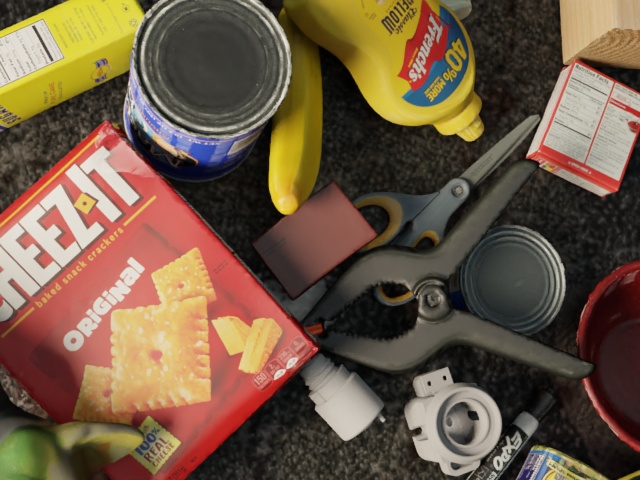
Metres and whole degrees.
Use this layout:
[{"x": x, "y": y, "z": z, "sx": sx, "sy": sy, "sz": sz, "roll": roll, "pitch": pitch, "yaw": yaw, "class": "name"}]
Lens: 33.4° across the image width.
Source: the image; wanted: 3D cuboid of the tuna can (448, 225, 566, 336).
[{"x": 0.143, "y": 0.033, "z": 0.822, "sx": 0.086, "sy": 0.034, "sz": 0.086, "roll": 2, "pitch": 81, "yaw": -12, "class": "tuna can"}]

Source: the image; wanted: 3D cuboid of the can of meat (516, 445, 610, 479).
[{"x": 0.185, "y": 0.213, "z": 0.794, "sx": 0.102, "sy": 0.057, "sz": 0.084, "roll": 33, "pitch": 74, "yaw": -7, "class": "can of meat"}]

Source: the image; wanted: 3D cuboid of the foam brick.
[{"x": -0.005, "y": 0.001, "z": 0.777, "sx": 0.078, "sy": 0.051, "sz": 0.053, "roll": -37, "pitch": 88, "yaw": -2, "class": "foam brick"}]

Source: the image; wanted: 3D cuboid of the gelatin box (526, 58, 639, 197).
[{"x": 0.216, "y": -0.090, "z": 0.859, "sx": 0.073, "sy": 0.030, "sz": 0.089, "roll": 25, "pitch": 76, "yaw": -6, "class": "gelatin box"}]

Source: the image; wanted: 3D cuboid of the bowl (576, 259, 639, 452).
[{"x": 0.265, "y": 0.097, "z": 0.820, "sx": 0.162, "sy": 0.055, "sz": 0.162, "roll": 3, "pitch": 70, "yaw": -8, "class": "bowl"}]

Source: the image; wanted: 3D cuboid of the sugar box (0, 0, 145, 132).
[{"x": -0.205, "y": -0.115, "z": 0.739, "sx": 0.176, "sy": 0.093, "sz": 0.048, "roll": -31, "pitch": 89, "yaw": -14, "class": "sugar box"}]

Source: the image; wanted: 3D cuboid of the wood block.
[{"x": 0.248, "y": -0.251, "z": 0.859, "sx": 0.090, "sy": 0.090, "sz": 0.206, "roll": 0, "pitch": 81, "yaw": -12, "class": "wood block"}]

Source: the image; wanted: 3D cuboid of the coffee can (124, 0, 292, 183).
[{"x": -0.082, "y": -0.103, "z": 0.739, "sx": 0.102, "sy": 0.140, "sz": 0.103, "roll": 2, "pitch": 81, "yaw": -12, "class": "coffee can"}]

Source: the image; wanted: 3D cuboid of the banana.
[{"x": -0.021, "y": -0.098, "z": 0.782, "sx": 0.037, "sy": 0.069, "sz": 0.198, "roll": -8, "pitch": 66, "yaw": 15, "class": "banana"}]

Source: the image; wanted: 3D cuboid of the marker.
[{"x": 0.141, "y": 0.160, "z": 0.811, "sx": 0.020, "sy": 0.020, "sz": 0.121, "roll": 43, "pitch": 76, "yaw": -3, "class": "marker"}]

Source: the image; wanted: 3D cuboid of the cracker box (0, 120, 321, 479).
[{"x": -0.129, "y": 0.051, "z": 0.728, "sx": 0.164, "sy": 0.072, "sz": 0.213, "roll": -43, "pitch": 93, "yaw": -3, "class": "cracker box"}]

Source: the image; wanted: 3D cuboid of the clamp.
[{"x": 0.090, "y": 0.051, "z": 0.778, "sx": 0.210, "sy": 0.036, "sz": 0.164, "roll": -22, "pitch": 83, "yaw": 3, "class": "clamp"}]

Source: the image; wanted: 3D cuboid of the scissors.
[{"x": 0.087, "y": -0.043, "z": 0.831, "sx": 0.096, "sy": 0.016, "sz": 0.201, "roll": 34, "pitch": 76, "yaw": -6, "class": "scissors"}]

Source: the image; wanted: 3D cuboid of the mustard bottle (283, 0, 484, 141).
[{"x": 0.063, "y": -0.143, "z": 0.798, "sx": 0.191, "sy": 0.058, "sz": 0.096, "roll": 45, "pitch": 68, "yaw": -29, "class": "mustard bottle"}]
